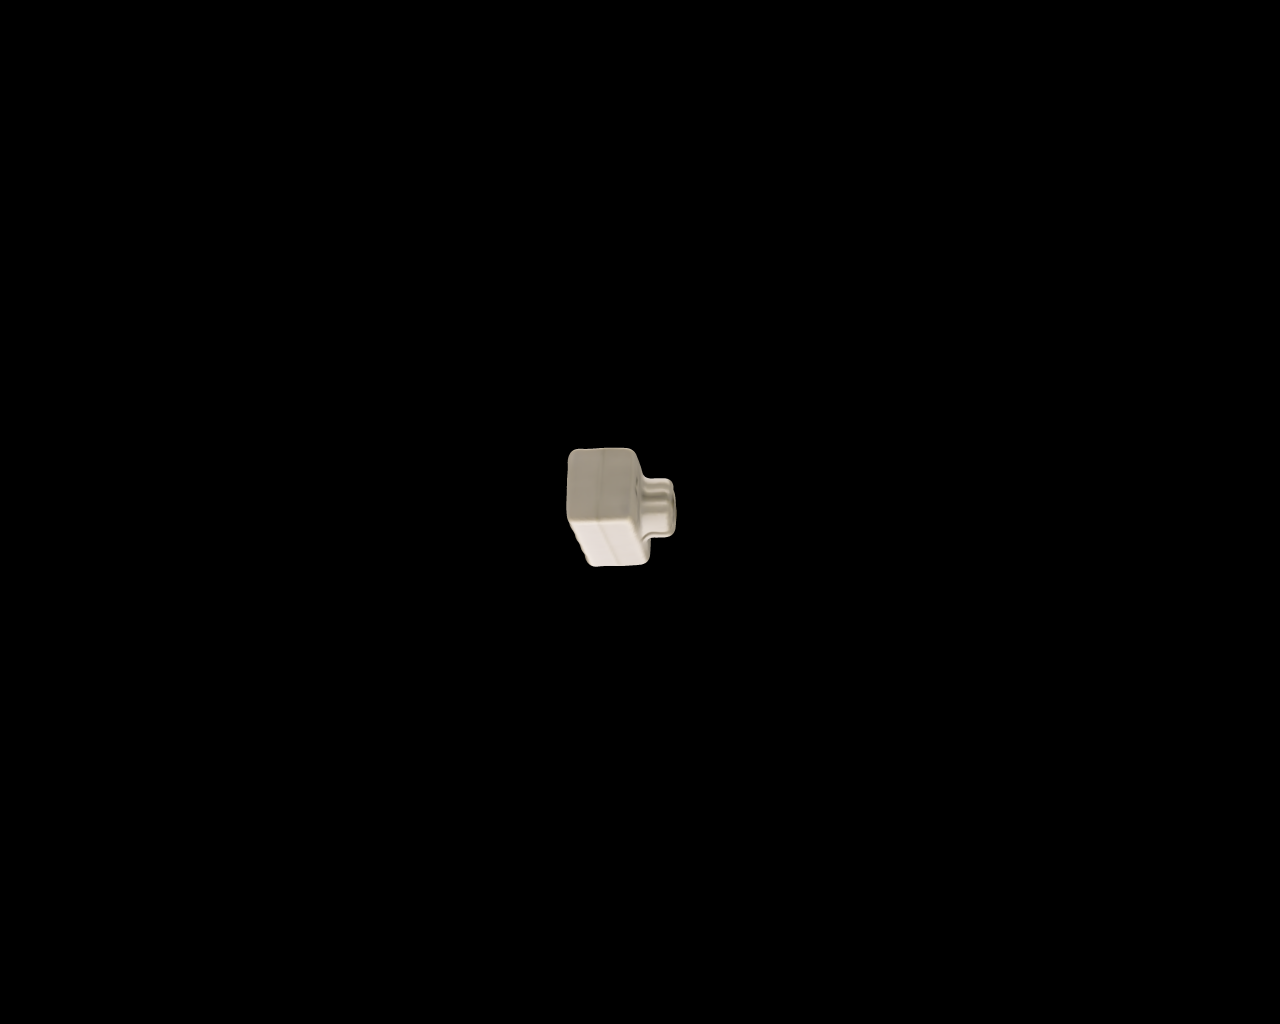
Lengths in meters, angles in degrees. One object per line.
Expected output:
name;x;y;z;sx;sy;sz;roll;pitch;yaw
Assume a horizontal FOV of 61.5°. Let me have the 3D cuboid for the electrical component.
electrical component;0.001;-0.003;0.650;0.076;0.047;0.083;-3;-22;7
